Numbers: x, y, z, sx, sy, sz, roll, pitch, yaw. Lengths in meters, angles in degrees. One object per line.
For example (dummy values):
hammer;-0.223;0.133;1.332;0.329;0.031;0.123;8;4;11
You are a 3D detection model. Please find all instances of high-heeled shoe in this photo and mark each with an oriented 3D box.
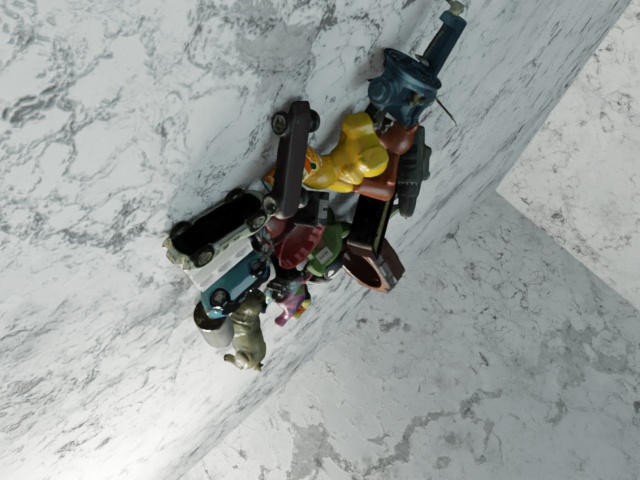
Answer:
high-heeled shoe;-0.013;0.097;1.491;0.248;0.086;0.145;-41;179;41

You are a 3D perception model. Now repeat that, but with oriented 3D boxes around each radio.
radio;0.137;-0.074;1.364;0.131;0.073;0.229;43;61;-73

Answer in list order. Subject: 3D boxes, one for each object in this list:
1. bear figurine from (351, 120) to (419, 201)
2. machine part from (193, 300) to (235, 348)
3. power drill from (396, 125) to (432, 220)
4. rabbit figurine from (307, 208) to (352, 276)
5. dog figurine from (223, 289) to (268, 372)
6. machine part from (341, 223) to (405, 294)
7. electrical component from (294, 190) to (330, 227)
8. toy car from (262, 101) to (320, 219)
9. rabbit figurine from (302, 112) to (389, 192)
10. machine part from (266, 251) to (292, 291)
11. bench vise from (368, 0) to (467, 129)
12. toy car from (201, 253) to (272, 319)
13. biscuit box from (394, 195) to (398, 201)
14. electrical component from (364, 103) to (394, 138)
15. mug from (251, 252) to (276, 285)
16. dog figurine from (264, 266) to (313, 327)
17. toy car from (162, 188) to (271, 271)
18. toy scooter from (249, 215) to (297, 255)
bear figurine;0.139;-0.191;1.223;0.132;0.120;0.195;12;99;-23
machine part;-0.242;0.194;1.238;0.079;0.079;0.243;-40;164;-19
power drill;0.237;-0.179;1.389;0.207;0.086;0.231;-25;118;-65
rabbit figurine;-0.003;-0.004;1.351;0.159;0.121;0.170;-52;-177;-3
dog figurine;-0.169;0.227;1.352;0.190;0.172;0.121;-49;176;39
machine part;0.134;0.049;1.545;0.087;0.200;0.202;-47;-150;-21
electrical component;-0.010;-0.062;1.080;0.119;0.048;0.074;4;94;-71
toy car;-0.052;-0.131;0.894;0.089;0.053;0.202;-20;126;-46
rabbit figurine;0.036;-0.155;1.062;0.173;0.122;0.162;-26;174;-4
machine part;-0.105;0.071;1.239;0.084;0.039;0.139;-43;-153;6
bench vise;0.192;-0.313;0.975;0.223;0.129;0.240;-5;139;-44
toy car;-0.177;0.072;1.052;0.161;0.103;0.109;-44;168;-4
biscuit box;0.199;-0.144;1.546;0.203;0.059;0.062;-38;163;-25
electrical component;0.120;-0.252;1.106;0.078;0.045;0.102;-51;163;23
mug;-0.162;0.074;1.156;0.107;0.081;0.109;-26;158;-22
dog figurine;-0.072;0.121;1.442;0.191;0.108;0.219;-26;152;-48
toy car;-0.168;-0.019;0.902;0.202;0.073;0.056;-37;161;-29
toy scooter;-0.087;-0.041;1.056;0.135;0.075;0.183;-43;167;-14
